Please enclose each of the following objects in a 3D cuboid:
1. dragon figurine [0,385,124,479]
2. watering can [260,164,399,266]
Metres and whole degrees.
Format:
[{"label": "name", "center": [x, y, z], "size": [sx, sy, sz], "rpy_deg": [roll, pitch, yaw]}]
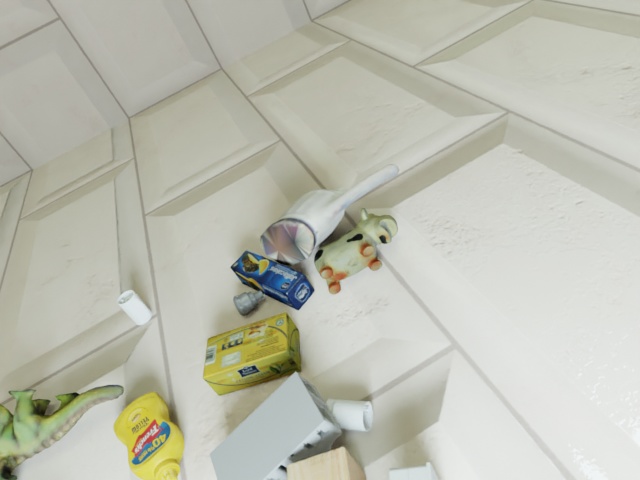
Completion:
[{"label": "dragon figurine", "center": [-0.565, 0.411, 0.984], "size": [0.408, 0.120, 0.248], "rpy_deg": [-13, 55, 21]}, {"label": "watering can", "center": [0.003, -0.056, 1.117], "size": [0.343, 0.103, 0.229], "rpy_deg": [-26, 16, 45]}]
